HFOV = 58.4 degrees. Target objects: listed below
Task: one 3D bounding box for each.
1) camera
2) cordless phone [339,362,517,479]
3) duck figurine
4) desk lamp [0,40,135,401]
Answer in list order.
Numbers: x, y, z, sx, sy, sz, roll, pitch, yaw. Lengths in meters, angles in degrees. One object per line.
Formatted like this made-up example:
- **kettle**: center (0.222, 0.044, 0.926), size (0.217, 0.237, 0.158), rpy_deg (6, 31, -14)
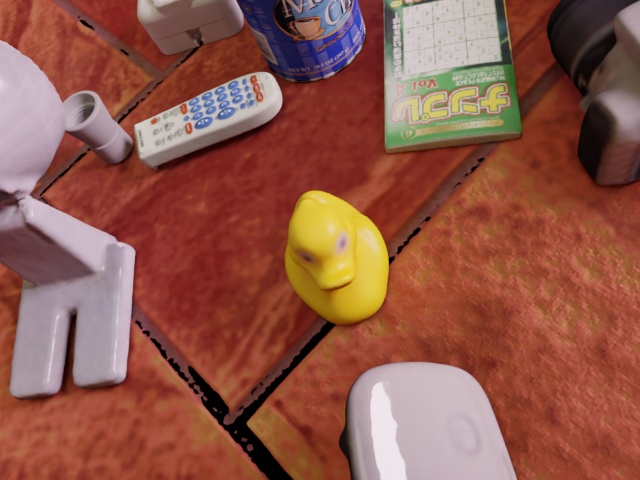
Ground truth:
- **camera**: center (0.233, -0.132, 0.395), size (0.143, 0.101, 0.136), rpy_deg (-23, 60, 5)
- **cordless phone**: center (0.052, 0.123, 0.277), size (0.094, 0.185, 0.147), rpy_deg (-18, 61, 8)
- **duck figurine**: center (0.004, 0.001, 0.408), size (0.077, 0.086, 0.104), rpy_deg (-23, 60, 5)
- **desk lamp**: center (-0.229, -0.012, 0.411), size (0.117, 0.214, 0.203), rpy_deg (-13, 62, 11)
